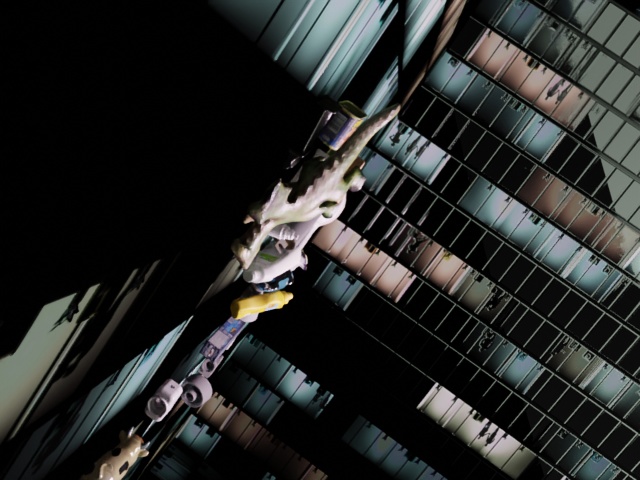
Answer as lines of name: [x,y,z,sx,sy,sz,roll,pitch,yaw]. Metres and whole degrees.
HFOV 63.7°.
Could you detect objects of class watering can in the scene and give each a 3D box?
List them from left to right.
watering can: [0.005,-0.090,1.796,0.348,0.104,0.224,-55,178,-1]

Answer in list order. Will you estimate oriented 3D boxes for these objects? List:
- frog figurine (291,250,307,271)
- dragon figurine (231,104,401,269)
frog figurine: [-0.134,0.081,1.885,0.160,0.123,0.136,-17,175,-15]
dragon figurine: [-0.031,-0.090,0.928,0.403,0.123,0.246,-48,173,32]
